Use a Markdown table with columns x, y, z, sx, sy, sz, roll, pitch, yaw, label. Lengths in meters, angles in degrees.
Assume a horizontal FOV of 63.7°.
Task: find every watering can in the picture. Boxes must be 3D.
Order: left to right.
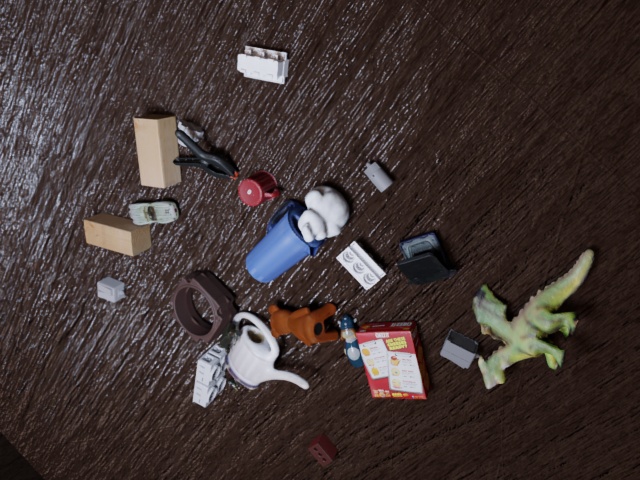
| x | y | z | sx | sy | sz | roll | pitch | yaw | label |
| --- | --- | --- | --- | --- | --- | --- | --- | --- | --- |
| -0.186 | 0.390 | 1.637 | 0.352 | 0.104 | 0.220 | 46 | 122 | 26 | watering can |

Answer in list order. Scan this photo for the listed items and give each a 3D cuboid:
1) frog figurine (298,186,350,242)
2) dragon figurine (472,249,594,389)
| x | y | z | sx | sy | sz | roll | pitch | yaw | label |
| --- | --- | --- | --- | --- | --- | --- | --- | --- | --- |
| 0.004 | -0.069 | 1.363 | 0.122 | 0.162 | 0.136 | -16 | 102 | 28 | frog figurine |
| 0.493 | 0.186 | 1.264 | 0.244 | 0.123 | 0.407 | 17 | 102 | 27 | dragon figurine |
